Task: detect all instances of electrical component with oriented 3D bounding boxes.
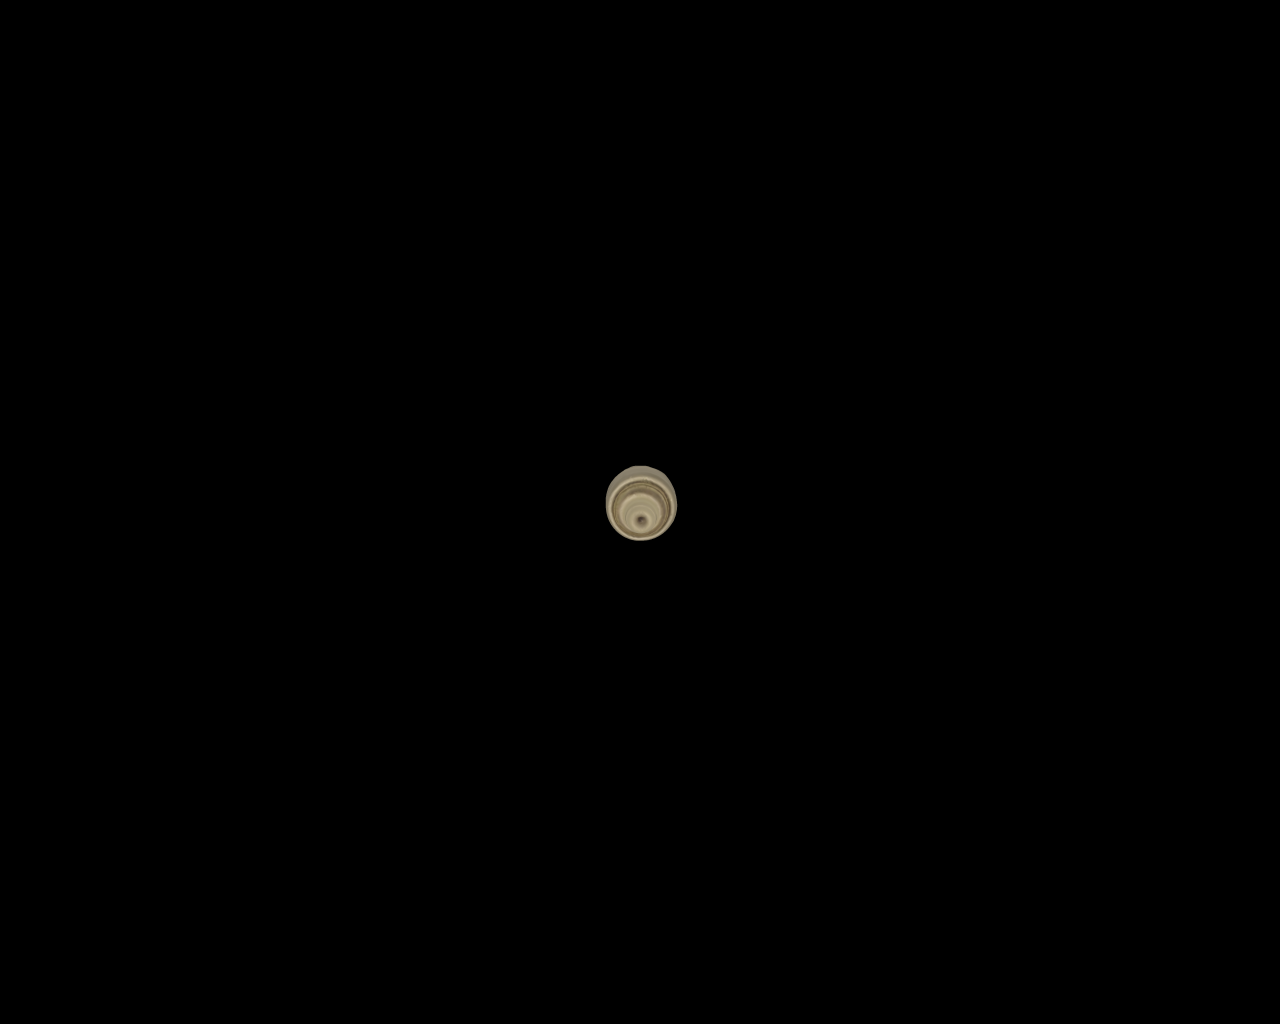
[{"bbox_3d":[0.001,-0.003,0.650,0.043,0.043,0.062,0,16,0],"label":"electrical component"}]
